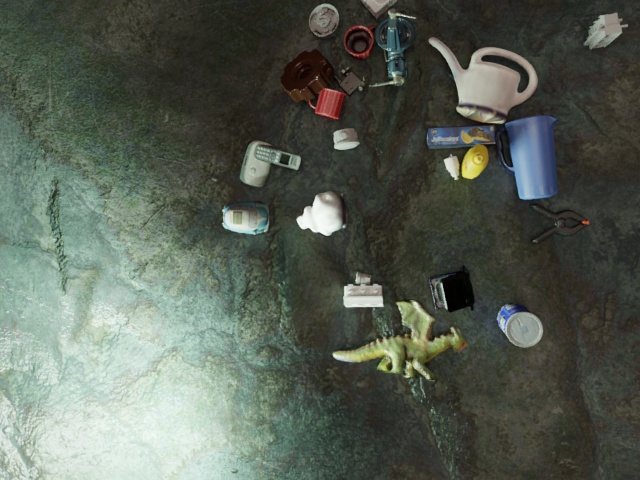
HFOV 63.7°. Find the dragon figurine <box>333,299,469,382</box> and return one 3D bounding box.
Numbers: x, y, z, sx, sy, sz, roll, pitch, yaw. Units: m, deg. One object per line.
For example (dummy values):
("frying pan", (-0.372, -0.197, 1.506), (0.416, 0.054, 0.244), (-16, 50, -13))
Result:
("dragon figurine", (0.264, 0.309, 1.634), (0.411, 0.121, 0.245), (13, 77, 6))

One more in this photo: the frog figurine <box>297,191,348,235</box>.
("frog figurine", (0.005, -0.083, 1.640), (0.159, 0.124, 0.135), (-9, 110, -2))

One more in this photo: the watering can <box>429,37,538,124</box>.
("watering can", (0.473, -0.479, 1.562), (0.348, 0.104, 0.223), (17, 94, 6))
